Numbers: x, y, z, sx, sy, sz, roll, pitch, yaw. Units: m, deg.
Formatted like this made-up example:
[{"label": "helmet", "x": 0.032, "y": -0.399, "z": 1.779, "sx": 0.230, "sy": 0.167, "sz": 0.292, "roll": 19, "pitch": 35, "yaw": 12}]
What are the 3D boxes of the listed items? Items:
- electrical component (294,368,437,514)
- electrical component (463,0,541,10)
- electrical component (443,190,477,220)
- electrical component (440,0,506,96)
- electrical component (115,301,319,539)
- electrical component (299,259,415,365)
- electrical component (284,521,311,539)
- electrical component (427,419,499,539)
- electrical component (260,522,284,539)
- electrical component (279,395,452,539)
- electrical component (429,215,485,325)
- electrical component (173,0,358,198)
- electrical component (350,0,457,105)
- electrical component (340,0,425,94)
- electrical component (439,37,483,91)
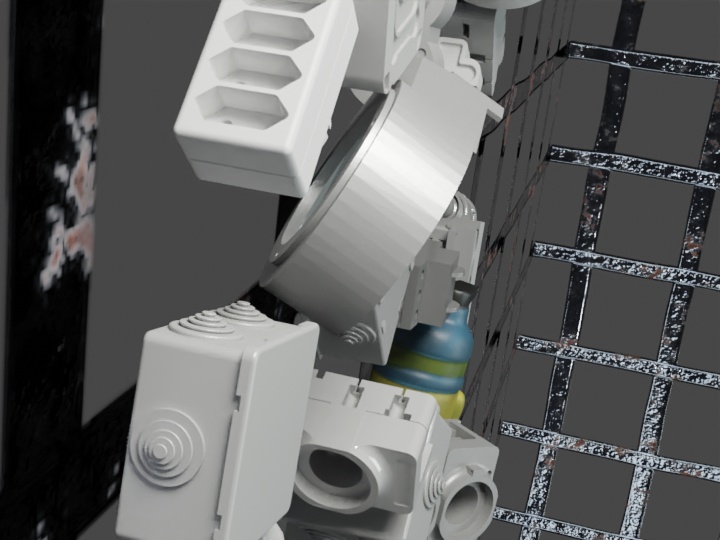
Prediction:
[{"label": "electrical component", "x": -0.008, "y": 0.097, "z": 0.602, "sx": 0.055, "sy": 0.089, "sz": 0.050, "roll": -64, "pitch": 161, "yaw": -50}, {"label": "electrical component", "x": 0.101, "y": -0.235, "z": 0.770, "sx": 0.060, "sy": 0.108, "sz": 0.108, "roll": 92, "pitch": 14, "yaw": -60}, {"label": "electrical component", "x": 0.076, "y": -0.053, "z": 0.963, "sx": 0.062, "sy": 0.048, "sz": 0.048, "roll": 39, "pitch": 63, "yaw": -68}, {"label": "electrical component", "x": 0.081, "y": -0.184, "z": 0.833, "sx": 0.089, "sy": 0.056, "sz": 0.050, "roll": 81, "pitch": 23, "yaw": -58}, {"label": "electrical component", "x": -0.058, "y": 0.065, "z": 0.445, "sx": 0.100, "sy": 0.048, "sz": 0.099, "roll": -17, "pitch": 117, "yaw": -76}, {"label": "electrical component", "x": 0.000, "y": 0.000, "z": 0.646, "sx": 0.099, "sy": 0.048, "sz": 0.099, "roll": 80, "pitch": 23, "yaw": -57}, {"label": "electrical component", "x": -0.019, "y": 0.212, "z": 0.695, "sx": 0.052, "sy": 0.074, "sz": 0.138, "roll": 74, "pitch": 30, "yaw": -65}, {"label": "electrical component", "x": 0.029, "y": 0.208, "z": 0.784, "sx": 0.105, "sy": 0.060, "sz": 0.186, "roll": 4, "pitch": 104, "yaw": -36}, {"label": "electrical component", "x": -0.062, "y": 0.131, "z": 0.498, "sx": 0.062, "sy": 0.043, "sz": 0.043, "roll": 26, "pitch": 75, "yaw": -76}, {"label": "electrical component", "x": 0.004, "y": 0.124, "z": 0.666, "sx": 0.048, "sy": 0.100, "sz": 0.099, "roll": 53, "pitch": 48, "yaw": -57}, {"label": "electrical component", "x": 0.062, "y": 0.016, "z": 0.913, "sx": 0.079, "sy": 0.063, "sz": 0.121, "roll": -40, "pitch": 139, "yaw": -71}, {"label": "electrical component", "x": -0.033, "y": -0.068, "z": 0.442, "sx": 0.075, "sy": 0.047, "sz": 0.083, "roll": 73, "pitch": 30, "yaw": -65}, {"label": "electrical component", "x": 0.023, "y": -0.158, "z": 0.605, "sx": 0.074, "sy": 0.052, "sz": 0.138, "roll": -34, "pitch": 134, "yaw": -73}, {"label": "electrical component", "x": -0.004, "y": -0.144, "z": 0.480, "sx": 0.078, "sy": 0.057, "sz": 0.113, "roll": -60, "pitch": 158, "yaw": -56}, {"label": "electrical component", "x": 0.064, "y": -0.126, "z": 0.810, "sx": 0.057, "sy": 0.058, "sz": 0.078, "roll": 59, "pitch": 44, "yaw": -68}]
